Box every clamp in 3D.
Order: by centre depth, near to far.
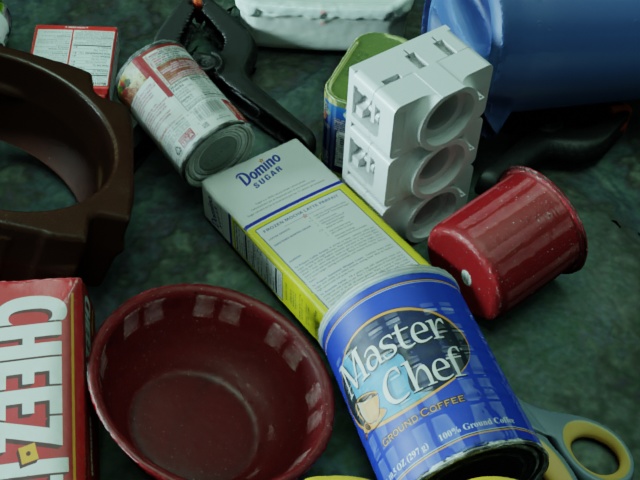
[{"bbox_3d":[0.178,-0.099,0.905,0.171,0.039,0.120,-14,57,-22],"label":"clamp"},{"bbox_3d":[-0.107,-0.138,0.927,0.164,0.036,0.210,-11,54,-12],"label":"clamp"}]

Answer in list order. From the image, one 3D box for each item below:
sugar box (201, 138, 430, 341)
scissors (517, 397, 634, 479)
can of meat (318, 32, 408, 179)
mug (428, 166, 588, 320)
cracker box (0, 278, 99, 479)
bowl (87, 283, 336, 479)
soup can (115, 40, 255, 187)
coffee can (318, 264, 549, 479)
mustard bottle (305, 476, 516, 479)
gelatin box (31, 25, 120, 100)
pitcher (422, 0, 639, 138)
[{"bbox_3d":[-0.005,0.001,0.803,0.093,0.048,0.176,-26,50,-23],"label":"sugar box"},{"bbox_3d":[0.143,0.109,0.739,0.096,0.016,0.202,-11,51,-13],"label":"scissors"},{"bbox_3d":[0.039,-0.109,0.878,0.057,0.084,0.102,19,51,13],"label":"can of meat"},{"bbox_3d":[0.127,0.003,0.791,0.081,0.093,0.117,-33,27,-21],"label":"mug"},{"bbox_3d":[-0.247,0.114,0.654,0.213,0.072,0.164,-4,67,-6],"label":"cracker box"},{"bbox_3d":[-0.074,0.106,0.689,0.162,0.055,0.162,14,43,-14],"label":"bowl"},{"bbox_3d":[-0.106,-0.099,0.838,0.068,0.068,0.102,-29,63,-24],"label":"soup can"},{"bbox_3d":[0.069,0.101,0.685,0.102,0.103,0.140,-13,51,-14],"label":"coffee can"},{"bbox_3d":[0.082,0.177,0.577,0.191,0.058,0.096,0,61,-2],"label":"mustard bottle"},{"bbox_3d":[-0.217,-0.151,0.939,0.073,0.030,0.089,0,49,-4],"label":"gelatin box"},{"bbox_3d":[0.214,-0.181,0.872,0.242,0.149,0.145,-5,40,-21],"label":"pitcher"}]
